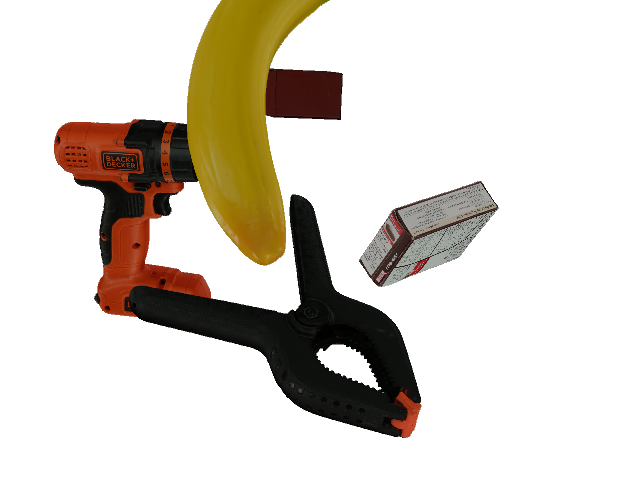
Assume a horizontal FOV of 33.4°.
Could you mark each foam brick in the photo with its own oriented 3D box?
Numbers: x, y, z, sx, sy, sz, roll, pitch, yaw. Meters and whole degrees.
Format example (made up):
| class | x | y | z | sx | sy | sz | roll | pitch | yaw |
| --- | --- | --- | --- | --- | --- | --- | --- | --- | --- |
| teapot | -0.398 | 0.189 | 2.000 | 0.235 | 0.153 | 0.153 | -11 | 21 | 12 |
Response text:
| class | x | y | z | sx | sy | sz | roll | pitch | yaw |
| --- | --- | --- | --- | --- | --- | --- | --- | --- | --- |
| foam brick | -0.020 | -0.159 | 1.160 | 0.078 | 0.051 | 0.053 | 0 | 11 | -18 |

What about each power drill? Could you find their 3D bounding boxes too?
| class | x | y | z | sx | sy | sz | roll | pitch | yaw |
| --- | --- | --- | --- | --- | --- | --- | --- | --- | --- |
| power drill | -0.141 | -0.019 | 0.966 | 0.184 | 0.188 | 0.057 | 5 | 28 | 10 |

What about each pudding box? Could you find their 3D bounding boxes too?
| class | x | y | z | sx | sy | sz | roll | pitch | yaw |
| --- | --- | --- | --- | --- | --- | --- | --- | --- | --- |
| pudding box | 0.103 | -0.006 | 1.018 | 0.113 | 0.039 | 0.090 | -20 | -24 | -33 |

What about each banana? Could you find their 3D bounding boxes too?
| class | x | y | z | sx | sy | sz | roll | pitch | yaw |
| --- | --- | --- | --- | --- | --- | --- | --- | --- | --- |
| banana | -0.030 | -0.077 | 0.518 | 0.069 | 0.197 | 0.037 | 11 | -35 | 6 |

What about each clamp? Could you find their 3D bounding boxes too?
| class | x | y | z | sx | sy | sz | roll | pitch | yaw |
| --- | --- | --- | --- | --- | --- | --- | --- | --- | --- |
| clamp | -0.019 | 0.062 | 0.733 | 0.164 | 0.036 | 0.210 | -26 | 55 | -27 |
